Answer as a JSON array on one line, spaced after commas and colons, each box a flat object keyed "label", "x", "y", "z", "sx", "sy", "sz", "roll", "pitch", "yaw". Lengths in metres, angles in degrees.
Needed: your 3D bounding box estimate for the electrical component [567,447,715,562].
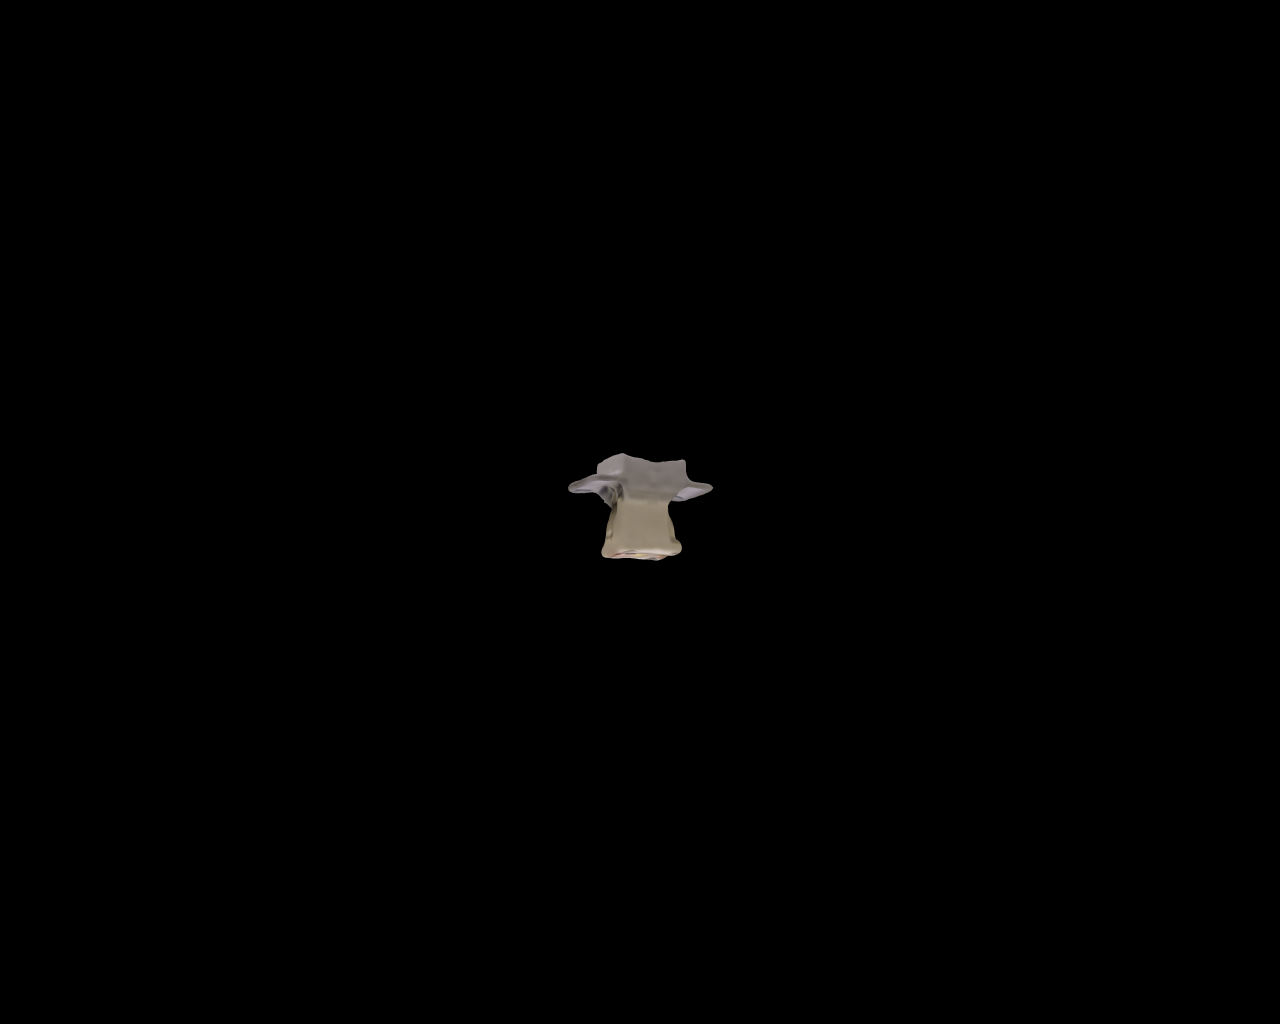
[{"label": "electrical component", "x": 0.001, "y": -0.003, "z": 0.650, "sx": 0.081, "sy": 0.063, "sz": 0.042, "roll": 5, "pitch": -11, "yaw": -24}]
